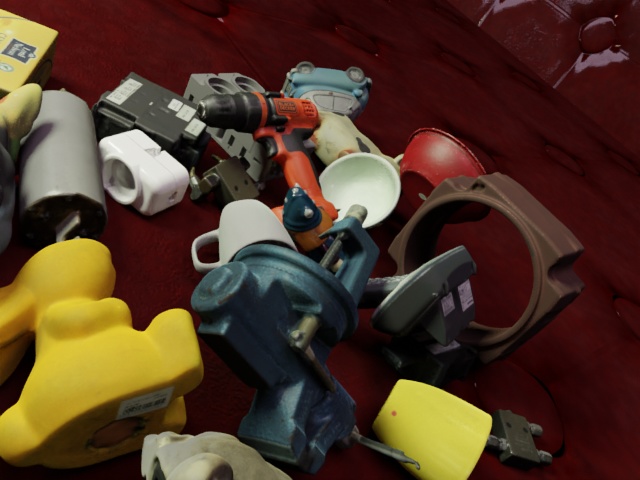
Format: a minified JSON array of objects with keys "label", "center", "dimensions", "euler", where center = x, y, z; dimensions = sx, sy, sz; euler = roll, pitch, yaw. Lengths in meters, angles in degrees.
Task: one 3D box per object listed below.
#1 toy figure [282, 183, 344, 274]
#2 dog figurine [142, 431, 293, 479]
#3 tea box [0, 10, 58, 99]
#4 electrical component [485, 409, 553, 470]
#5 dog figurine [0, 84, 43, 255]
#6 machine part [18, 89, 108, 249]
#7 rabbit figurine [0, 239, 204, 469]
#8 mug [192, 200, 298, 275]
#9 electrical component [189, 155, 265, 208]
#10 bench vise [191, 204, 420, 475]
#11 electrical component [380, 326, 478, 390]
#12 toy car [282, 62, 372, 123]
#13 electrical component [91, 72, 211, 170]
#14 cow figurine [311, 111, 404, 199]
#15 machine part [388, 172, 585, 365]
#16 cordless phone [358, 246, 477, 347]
[{"label":"toy figure","center":[0.000,-0.002,0.631],"dimensions":[0.064,0.058,0.154],"euler":[25,-17,49]},{"label":"dog figurine","center":[-0.019,0.185,0.348],"dimensions":[0.190,0.172,0.121],"euler":[6,53,-23]},{"label":"tea box","center":[-0.375,-0.197,0.613],"dimensions":[0.098,0.068,0.170],"euler":[16,37,-22]},{"label":"electrical component","center":[0.220,0.224,0.612],"dimensions":[0.094,0.021,0.063],"euler":[20,37,-17]},{"label":"dog figurine","center":[-0.295,-0.072,0.431],"dimensions":[0.108,0.191,0.219],"euler":[10,59,-20]},{"label":"machine part","center":[-0.264,-0.074,0.545],"dimensions":[0.079,0.079,0.243],"euler":[5,45,-35]},{"label":"rabbit figurine","center":[-0.187,0.075,0.402],"dimensions":[0.162,0.121,0.173],"euler":[-12,56,-26]},{"label":"mug","center":[-0.087,0.005,0.598],"dimensions":[0.110,0.080,0.107],"euler":[-13,38,-10]},{"label":"electrical component","center":[-0.121,-0.074,0.689],"dimensions":[0.078,0.045,0.102],"euler":[57,34,-16]},{"label":"bench vise","center":[0.001,0.070,0.479],"dimensions":[0.223,0.129,0.240],"euler":[48,51,-21]},{"label":"electrical component","center":[0.112,0.133,0.599],"dimensions":[0.119,0.047,0.075],"euler":[-9,35,-45]},{"label":"toy car","center":[0.015,-0.243,0.952],"dimensions":[0.161,0.109,0.103],"euler":[5,60,-22]},{"label":"electrical component","center":[-0.210,-0.145,0.690],"dimensions":[0.134,0.058,0.115],"euler":[28,37,-8]},{"label":"cow figurine","center":[0.063,-0.131,0.871],"dimensions":[0.127,0.085,0.195],"euler":[-20,59,-42]},{"label":"machine part","center":[0.196,0.034,0.664],"dimensions":[0.087,0.201,0.202],"euler":[-6,50,-46]},{"label":"cordless phone","center":[0.073,0.059,0.610],"dimensions":[0.146,0.184,0.088],"euler":[-16,101,-58]}]
